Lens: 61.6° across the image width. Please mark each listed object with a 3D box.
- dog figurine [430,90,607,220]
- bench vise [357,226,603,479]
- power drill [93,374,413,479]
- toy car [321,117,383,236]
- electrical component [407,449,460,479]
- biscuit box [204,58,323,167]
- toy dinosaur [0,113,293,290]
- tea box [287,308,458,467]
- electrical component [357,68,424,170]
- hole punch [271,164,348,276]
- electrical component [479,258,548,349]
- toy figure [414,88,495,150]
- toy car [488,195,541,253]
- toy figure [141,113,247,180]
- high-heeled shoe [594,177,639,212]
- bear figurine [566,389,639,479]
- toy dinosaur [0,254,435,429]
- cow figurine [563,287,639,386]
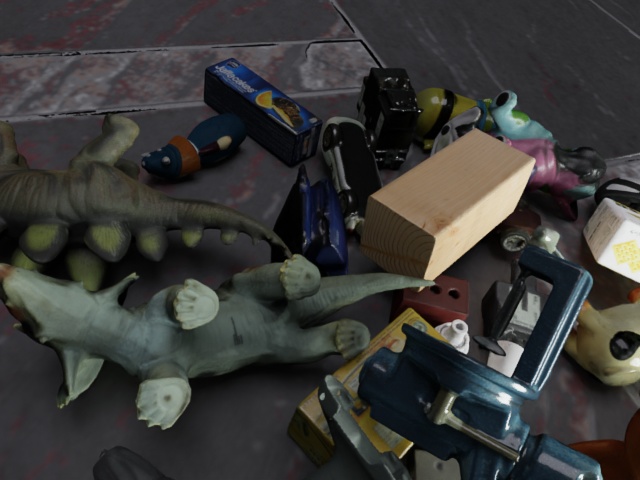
[{"bbox_3d":[0.294,-0.103,0.786,0.219,0.192,0.108,27,62,-27],"label":"dog figurine"},{"bbox_3d":[0.155,0.107,0.430,0.224,0.128,0.240,25,86,34],"label":"bench vise"},{"bbox_3d":[-0.046,0.199,0.412,0.207,0.086,0.232,-40,71,-6],"label":"power drill"},{"bbox_3d":[0.049,-0.088,0.738,0.073,0.056,0.202,4,57,-23],"label":"toy car"},{"bbox_3d":[0.116,0.230,0.489,0.078,0.045,0.102,4,49,-7],"label":"electrical component"},{"bbox_3d":[-0.090,-0.196,0.807,0.203,0.062,0.059,39,51,21],"label":"biscuit box"},{"bbox_3d":[-0.260,-0.037,0.600,0.472,0.105,0.198,0,56,4],"label":"toy dinosaur"},{"bbox_3d":[0.063,0.156,0.526,0.169,0.068,0.098,-31,64,-33],"label":"tea box"},{"bbox_3d":[0.098,-0.189,0.808,0.058,0.114,0.134,0,51,-15],"label":"electrical component"},{"bbox_3d":[-0.001,-0.002,0.627,0.092,0.115,0.142,12,48,-13],"label":"hole punch"},{"bbox_3d":[0.235,0.081,0.644,0.075,0.047,0.119,15,47,0],"label":"electrical component"},{"bbox_3d":[0.230,-0.189,0.852,0.180,0.089,0.082,9,35,0],"label":"toy figure"},{"bbox_3d":[0.197,-0.035,0.734,0.202,0.053,0.089,13,42,5],"label":"toy car"},{"bbox_3d":[-0.169,-0.123,0.729,0.154,0.064,0.057,-37,102,-30],"label":"toy figure"},{"bbox_3d":[0.520,-0.019,0.759,0.145,0.086,0.249,-8,35,-37],"label":"high-heeled shoe"},{"bbox_3d":[0.263,0.211,0.437,0.120,0.195,0.132,33,52,13],"label":"bear figurine"},{"bbox_3d":[-0.092,0.079,0.523,0.405,0.192,0.131,-1,89,-35],"label":"toy dinosaur"},{"bbox_3d":[0.388,0.121,0.619,0.195,0.085,0.127,-5,45,-20],"label":"cow figurine"}]
